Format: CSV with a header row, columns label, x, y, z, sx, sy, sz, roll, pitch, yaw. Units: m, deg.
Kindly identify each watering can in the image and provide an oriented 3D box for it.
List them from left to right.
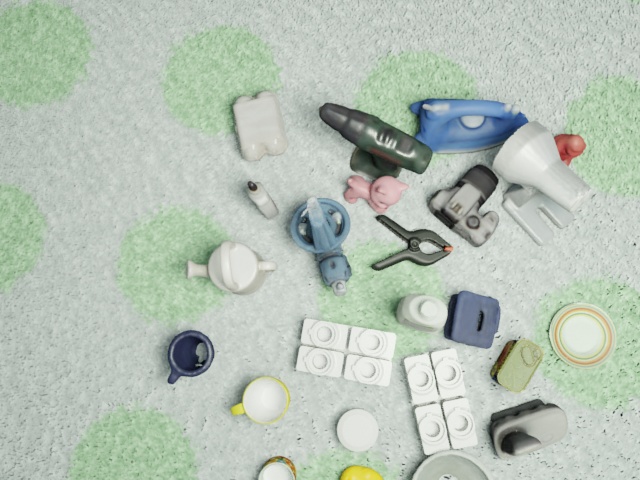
label,x,y,z,sx,sy,sz,roll,pitch,yaw
watering can,-0.176,0.057,1.132,0.173,0.194,0.101,-25,80,0

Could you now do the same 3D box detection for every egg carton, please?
label,x,y,z,sx,sy,sz,roll,pitch,yaw
egg carton,-0.131,-0.247,1.238,0.107,0.069,0.150,-14,81,2

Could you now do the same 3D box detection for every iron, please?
label,x,y,z,sx,sy,sz,roll,pitch,yaw
iron,0.319,-0.254,1.175,0.258,0.141,0.119,-2,81,3

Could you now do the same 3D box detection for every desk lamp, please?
label,x,y,z,sx,sy,sz,roll,pitch,yaw
desk lamp,0.427,-0.109,1.110,0.118,0.213,0.203,-40,81,-3

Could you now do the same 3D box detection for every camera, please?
label,x,y,z,sx,sy,sz,roll,pitch,yaw
camera,0.315,-0.078,1.169,0.143,0.101,0.137,41,86,8

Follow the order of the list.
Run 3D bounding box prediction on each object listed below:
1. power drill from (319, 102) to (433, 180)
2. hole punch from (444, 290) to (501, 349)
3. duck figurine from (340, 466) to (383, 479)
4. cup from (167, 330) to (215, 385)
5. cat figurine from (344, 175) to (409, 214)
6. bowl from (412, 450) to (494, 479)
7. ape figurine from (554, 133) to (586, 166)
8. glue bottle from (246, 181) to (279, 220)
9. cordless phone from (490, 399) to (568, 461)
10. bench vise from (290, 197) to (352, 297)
label,x,y,z,sx,sy,sz,roll,pitch,yaw
power drill,0.108,-0.185,1.144,0.229,0.208,0.076,23,83,7
hole punch,0.307,0.157,1.139,0.101,0.091,0.109,11,82,5
duck figurine,0.086,0.487,1.105,0.104,0.086,0.077,33,85,8
cup,-0.258,0.240,1.159,0.091,0.095,0.118,34,85,8
cat figurine,0.114,-0.103,1.177,0.127,0.118,0.067,18,83,6
bowl,0.252,0.485,1.100,0.167,0.075,0.167,-1,81,4
ape figurine,0.512,-0.189,1.178,0.078,0.092,0.076,-11,81,2
glue bottle,-0.124,-0.091,1.162,0.037,0.173,0.078,-36,81,-2
cordless phone,0.397,0.361,1.054,0.147,0.185,0.094,-23,80,0
bench vise,0.020,-0.003,1.116,0.121,0.220,0.207,-35,81,-2
